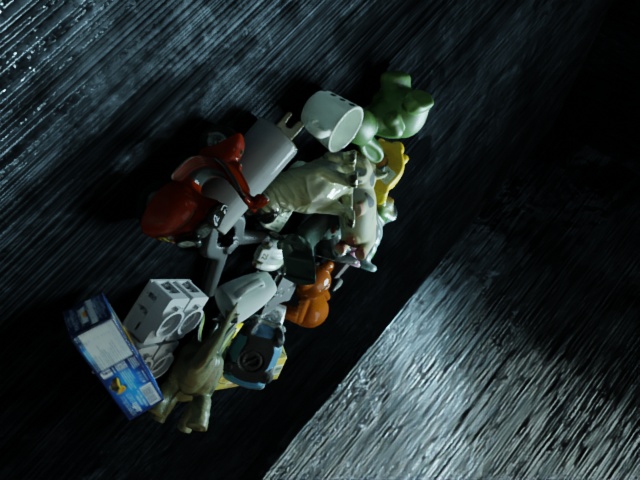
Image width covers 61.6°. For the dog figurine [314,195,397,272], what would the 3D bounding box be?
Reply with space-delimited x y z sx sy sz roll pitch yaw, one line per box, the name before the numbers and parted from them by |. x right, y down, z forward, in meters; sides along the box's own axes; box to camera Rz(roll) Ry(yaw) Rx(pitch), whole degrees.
dog figurine | 0.091 -0.044 1.292 0.108 0.191 0.219 4 -102 67

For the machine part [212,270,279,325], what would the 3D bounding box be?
machine part | -0.157 0.132 1.106 0.139 0.084 0.039 -41 -162 0

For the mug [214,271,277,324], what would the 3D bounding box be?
mug | -0.137 0.099 1.037 0.107 0.081 0.109 -28 162 -34

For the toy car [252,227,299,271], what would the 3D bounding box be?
toy car | -0.070 0.019 1.114 0.073 0.056 0.201 -59 160 19

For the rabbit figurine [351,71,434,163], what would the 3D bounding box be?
rabbit figurine | 0.103 -0.232 1.034 0.170 0.121 0.159 -21 155 -24

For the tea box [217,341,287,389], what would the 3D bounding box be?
tea box | -0.171 0.273 1.202 0.169 0.068 0.098 -1 137 -27

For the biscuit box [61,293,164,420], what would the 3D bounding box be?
biscuit box | -0.291 0.171 0.769 0.059 0.063 0.202 -28 134 -19

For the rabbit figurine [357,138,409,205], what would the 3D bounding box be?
rabbit figurine | 0.116 -0.153 1.194 0.162 0.122 0.173 -55 177 -21

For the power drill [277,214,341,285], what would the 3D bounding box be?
power drill | -0.002 -0.003 1.075 0.207 0.086 0.231 -51 146 -42

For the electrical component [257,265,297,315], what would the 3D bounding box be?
electrical component | -0.101 0.101 1.186 0.115 0.058 0.134 -16 139 -56

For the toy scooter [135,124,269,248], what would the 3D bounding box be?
toy scooter | -0.145 -0.056 0.702 0.184 0.135 0.075 -49 162 -6

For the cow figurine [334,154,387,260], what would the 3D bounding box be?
cow figurine | 0.079 -0.074 1.054 0.127 0.086 0.194 -43 134 -51

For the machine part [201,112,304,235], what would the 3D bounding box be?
machine part | -0.115 -0.094 0.789 0.243 0.079 0.079 -49 160 -6

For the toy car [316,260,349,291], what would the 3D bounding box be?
toy car | 0.060 0.045 1.398 0.202 0.089 0.053 -51 165 -4

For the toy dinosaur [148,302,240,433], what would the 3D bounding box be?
toy dinosaur | -0.223 0.234 0.970 0.471 0.105 0.198 -42 -154 59

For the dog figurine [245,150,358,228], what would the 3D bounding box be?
dog figurine | -0.035 -0.097 0.920 0.172 0.191 0.121 -85 177 -70

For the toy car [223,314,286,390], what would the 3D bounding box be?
toy car | -0.135 0.218 1.112 0.103 0.109 0.161 -107 -143 -71

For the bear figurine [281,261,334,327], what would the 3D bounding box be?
bear figurine | -0.035 0.122 1.304 0.120 0.132 0.195 -41 145 -31
